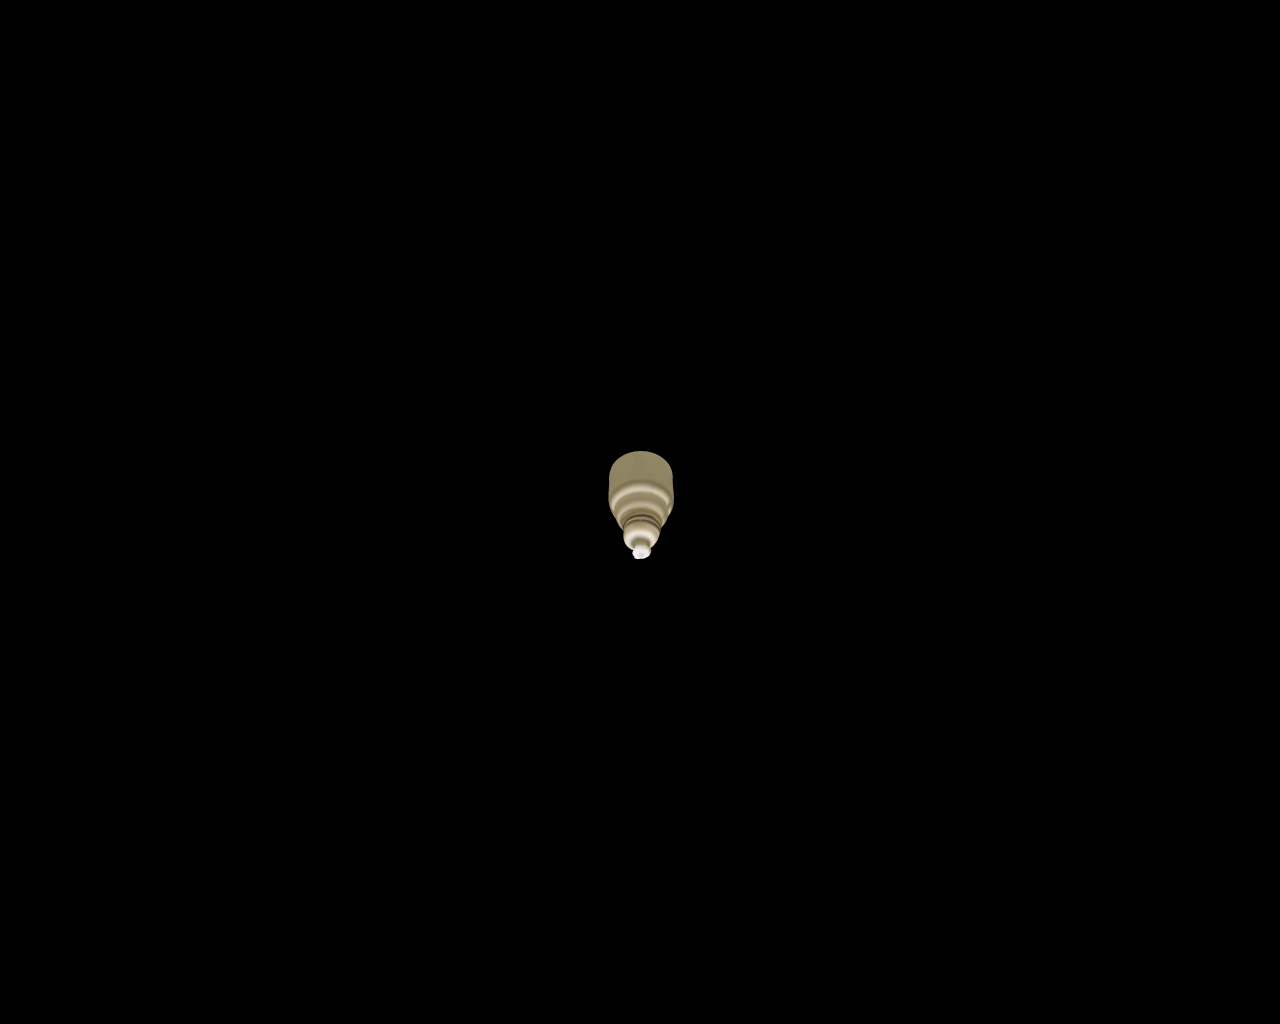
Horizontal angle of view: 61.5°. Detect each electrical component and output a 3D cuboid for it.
[{"bbox_3d":[0.001,-0.003,0.650,0.040,0.040,0.078,0,44,0],"label":"electrical component"}]
